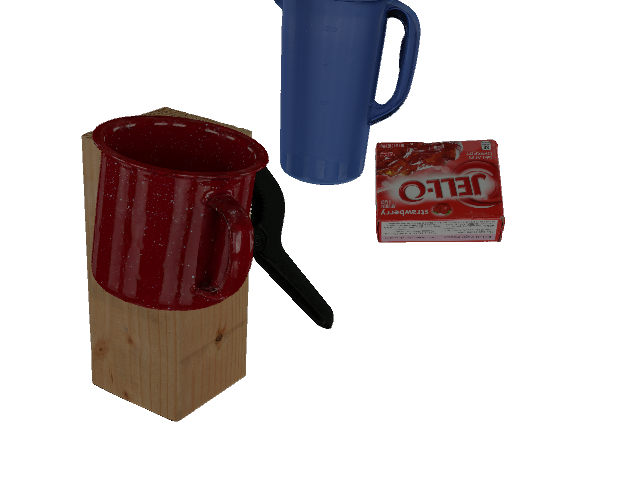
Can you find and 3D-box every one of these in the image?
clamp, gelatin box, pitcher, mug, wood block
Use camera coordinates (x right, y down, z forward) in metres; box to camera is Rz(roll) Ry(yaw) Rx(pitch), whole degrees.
[{"bbox_3d":[-0.060,0.005,0.997,0.164,0.210,0.036,-4,0,-39],"label":"clamp"},{"bbox_3d":[0.084,-0.036,0.758,0.089,0.073,0.030,-1,-37,4],"label":"gelatin box"},{"bbox_3d":[0.021,-0.195,1.311,0.144,0.243,0.149,-9,29,-27],"label":"pitcher"},{"bbox_3d":[-0.072,-0.010,0.568,0.093,0.081,0.117,-9,29,-39],"label":"mug"},{"bbox_3d":[-0.113,0.017,0.800,0.090,0.206,0.090,19,29,30],"label":"wood block"}]
